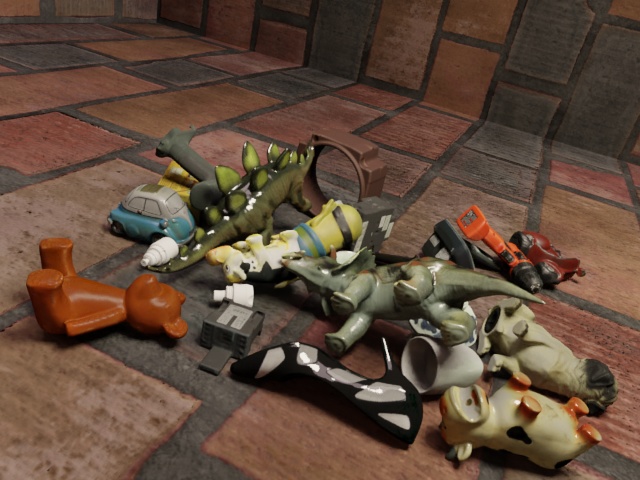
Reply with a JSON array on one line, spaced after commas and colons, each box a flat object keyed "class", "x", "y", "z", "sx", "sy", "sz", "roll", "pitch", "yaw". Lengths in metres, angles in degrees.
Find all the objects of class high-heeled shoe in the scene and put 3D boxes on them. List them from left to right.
[{"class": "high-heeled shoe", "x": 0.008, "y": 0.209, "z": 0.715, "sx": 0.249, "sy": 0.086, "sz": 0.145, "roll": -9, "pitch": 66, "yaw": 2}]

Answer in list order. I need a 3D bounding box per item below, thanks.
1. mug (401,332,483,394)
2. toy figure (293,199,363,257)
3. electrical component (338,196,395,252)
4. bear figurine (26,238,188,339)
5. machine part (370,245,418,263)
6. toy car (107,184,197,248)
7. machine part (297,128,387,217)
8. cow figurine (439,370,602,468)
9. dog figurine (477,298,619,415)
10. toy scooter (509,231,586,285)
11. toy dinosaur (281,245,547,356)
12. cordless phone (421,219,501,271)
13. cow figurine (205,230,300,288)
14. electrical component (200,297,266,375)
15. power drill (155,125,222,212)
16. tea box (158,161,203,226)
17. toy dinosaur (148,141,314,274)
[{"class": "mug", "x": 0.182, "y": 0.182, "z": 0.806, "sx": 0.107, "sy": 0.080, "sz": 0.110, "roll": 11, "pitch": 20, "yaw": -27}, {"class": "toy figure", "x": -0.002, "y": -0.001, "z": 1.017, "sx": 0.180, "sy": 0.082, "sz": 0.089, "roll": -37, "pitch": 87, "yaw": -16}, {"class": "electrical component", "x": 0.097, "y": -0.027, "z": 1.122, "sx": 0.058, "sy": 0.114, "sz": 0.134, "roll": 37, "pitch": 31, "yaw": 32}, {"class": "bear figurine", "x": -0.284, "y": 0.075, "z": 0.745, "sx": 0.196, "sy": 0.131, "sz": 0.120, "roll": 0, "pitch": 33, "yaw": -12}, {"class": "machine part", "x": 0.160, "y": 0.043, "z": 1.078, "sx": 0.139, "sy": 0.039, "sz": 0.084, "roll": 14, "pitch": -4, "yaw": 15}, {"class": "toy car", "x": -0.309, "y": -0.054, "z": 1.006, "sx": 0.162, "sy": 0.102, "sz": 0.109, "roll": 17, "pitch": 26, "yaw": 4}, {"class": "machine part", "x": 0.037, "y": -0.136, "z": 1.211, "sx": 0.202, "sy": 0.200, "sz": 0.087, "roll": 27, "pitch": 32, "yaw": 24}, {"class": "cow figurine", "x": 0.241, "y": 0.238, "z": 0.694, "sx": 0.195, "sy": 0.127, "sz": 0.085, "roll": 23, "pitch": 26, "yaw": -13}, {"class": "dog figurine", "x": 0.370, "y": 0.186, "z": 0.877, "sx": 0.190, "sy": 0.121, "sz": 0.172, "roll": 26, "pitch": 30, "yaw": -4}, {"class": "toy scooter", "x": 0.523, "y": 0.044, "z": 1.223, "sx": 0.135, "sy": 0.075, "sz": 0.184, "roll": 6, "pitch": 31, "yaw": -13}, {"class": "toy dinosaur", "x": 0.130, "y": 0.074, "z": 0.810, "sx": 0.405, "sy": 0.131, "sz": 0.192, "roll": -3, "pitch": 25, "yaw": 27}, {"class": "cordless phone", "x": 0.323, "y": 0.044, "z": 1.143, "sx": 0.184, "sy": 0.088, "sz": 0.147, "roll": 24, "pitch": 22, "yaw": -21}, {"class": "cow figurine", "x": -0.107, "y": 0.041, "z": 0.905, "sx": 0.167, "sy": 0.098, "sz": 0.068, "roll": -12, "pitch": -3, "yaw": -33}, {"class": "electrical component", "x": -0.134, "y": 0.137, "z": 0.776, "sx": 0.075, "sy": 0.047, "sz": 0.119, "roll": 19, "pitch": 26, "yaw": 12}, {"class": "power drill", "x": -0.221, "y": -0.137, "z": 1.099, "sx": 0.207, "sy": 0.086, "sz": 0.232, "roll": 49, "pitch": 25, "yaw": 2}, {"class": "tea box", "x": -0.289, "y": -0.103, "z": 1.145, "sx": 0.098, "sy": 0.068, "sz": 0.170, "roll": 10, "pitch": 28, "yaw": -6}, {"class": "toy dinosaur", "x": -0.132, "y": -0.063, "z": 0.994, "sx": 0.105, "sy": 0.198, "sz": 0.471, "roll": 17, "pitch": 50, "yaw": 25}]
